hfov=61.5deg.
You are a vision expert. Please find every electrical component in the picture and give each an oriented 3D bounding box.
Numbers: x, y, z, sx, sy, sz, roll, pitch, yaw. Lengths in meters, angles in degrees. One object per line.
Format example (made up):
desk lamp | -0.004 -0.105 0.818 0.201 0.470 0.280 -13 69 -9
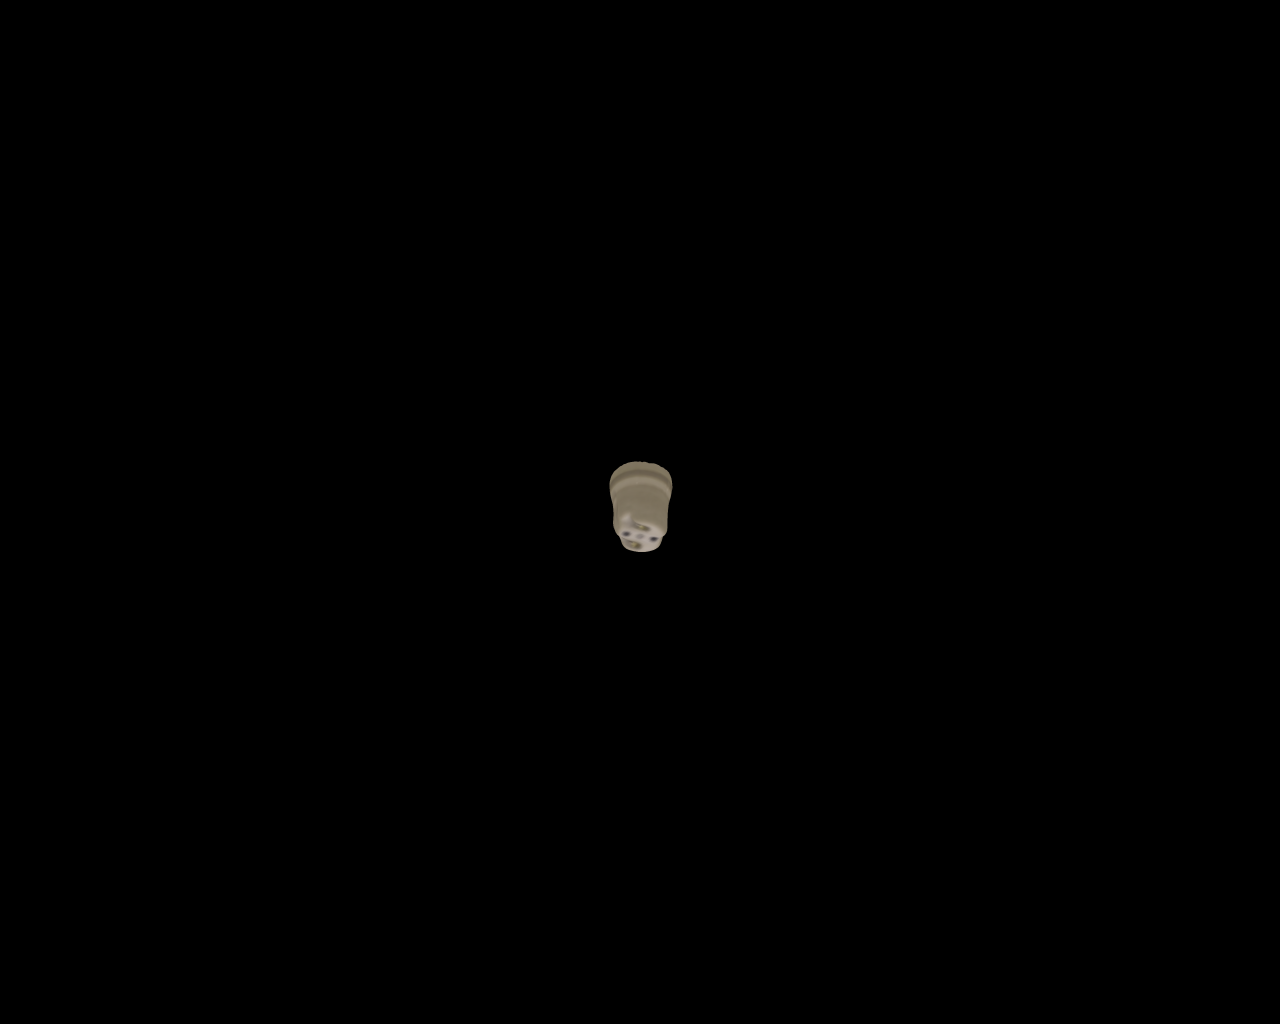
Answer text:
electrical component | 0.001 -0.003 0.650 0.040 0.046 0.040 0 -37 0
